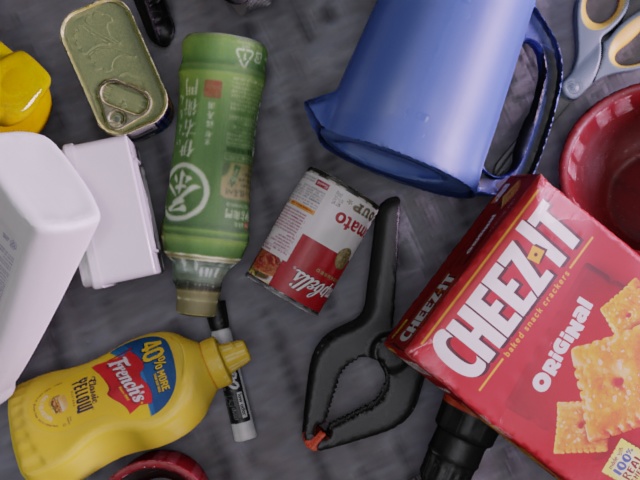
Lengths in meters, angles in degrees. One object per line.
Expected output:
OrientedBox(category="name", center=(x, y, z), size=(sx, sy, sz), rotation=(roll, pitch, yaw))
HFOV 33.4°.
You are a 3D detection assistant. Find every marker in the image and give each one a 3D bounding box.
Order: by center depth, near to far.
OrientedBox(category="marker", center=(-0.074, 0.105, 0.876), size=(0.020, 0.020, 0.121), rotation=(-13, 90, -2))

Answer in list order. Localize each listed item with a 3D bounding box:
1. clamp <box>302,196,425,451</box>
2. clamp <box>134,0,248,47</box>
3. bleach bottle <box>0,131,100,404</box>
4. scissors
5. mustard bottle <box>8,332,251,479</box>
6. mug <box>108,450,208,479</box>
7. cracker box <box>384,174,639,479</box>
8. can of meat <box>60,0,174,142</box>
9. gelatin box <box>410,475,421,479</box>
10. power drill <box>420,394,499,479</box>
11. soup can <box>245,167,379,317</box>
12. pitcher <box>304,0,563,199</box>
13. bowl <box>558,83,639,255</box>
OrientedBox(category="clamp", center=(0.052, 0.080, 0.871), size=(0.210, 0.036, 0.164), rotation=(-42, 91, -4))
OrientedBox(category="clamp", center=(-0.130, -0.226, 0.806), size=(0.171, 0.120, 0.039), rotation=(52, 45, -31))
OrientedBox(category="bleach bottle", center=(-0.247, 0.044, 0.800), size=(0.103, 0.067, 0.251), rotation=(51, 128, 24))
OrientedBox(category="scissors", center=(0.204, -0.146, 0.888), size=(0.201, 0.016, 0.096), rotation=(-33, 89, -2))
OrientedBox(category="mustard bottle", center=(-0.146, 0.123, 0.841), size=(0.191, 0.096, 0.058), rotation=(-22, 134, -3))
OrientedBox(category="mug", center=(-0.117, 0.218, 0.843), size=(0.117, 0.081, 0.093), rotation=(30, 89, -1))
OrientedBox(category="cracker box", center=(0.182, 0.079, 0.782), size=(0.213, 0.072, 0.164), rotation=(39, 84, -8))
OrientedBox(category="can of meat", center=(-0.156, -0.130, 0.842), size=(0.057, 0.084, 0.102), rotation=(-24, 90, -2))
OrientedBox(category="gelatin box", center=(0.077, 0.237, 0.875), size=(0.089, 0.030, 0.073), rotation=(-23, 92, -3))
OrientedBox(category="power drill", center=(0.187, 0.146, 0.850), size=(0.187, 0.057, 0.184), rotation=(24, 92, -13))
OrientedBox(category="soup can", center=(-0.006, 0.001, 0.854), size=(0.068, 0.068, 0.102), rotation=(30, 89, -2))
OrientedBox(category="pitcher", center=(0.108, -0.158, 0.835), size=(0.145, 0.149, 0.243), rotation=(18, 85, 37))
OrientedBox(category="bowl", center=(0.274, -0.046, 0.851), size=(0.162, 0.055, 0.162), rotation=(-8, 63, 15))
